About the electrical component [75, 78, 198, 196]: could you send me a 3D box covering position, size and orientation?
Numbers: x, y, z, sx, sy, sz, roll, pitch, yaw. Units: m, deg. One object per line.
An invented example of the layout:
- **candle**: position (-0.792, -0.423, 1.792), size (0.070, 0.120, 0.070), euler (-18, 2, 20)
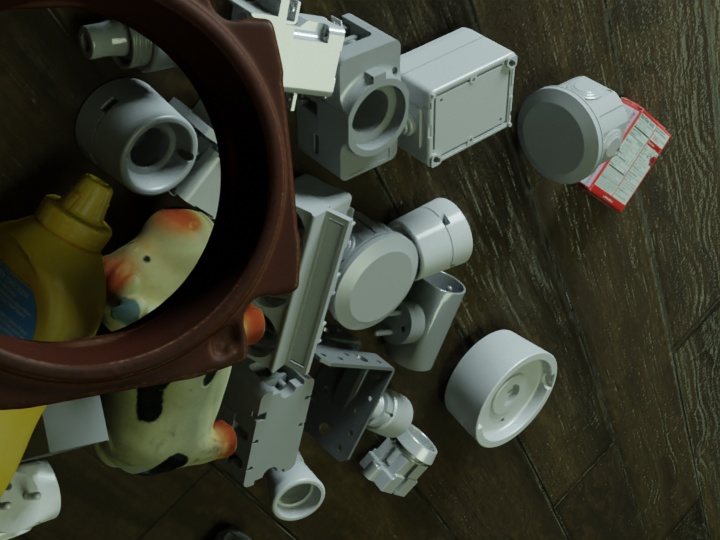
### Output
- **electrical component**: position (-0.125, -0.074, 0.610), size (0.055, 0.047, 0.055), euler (-28, 138, -29)

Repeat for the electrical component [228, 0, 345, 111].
- **electrical component**: position (-0.046, -0.129, 0.635), size (0.064, 0.042, 0.081), euler (1, 114, -29)

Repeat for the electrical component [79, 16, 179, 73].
- **electrical component**: position (-0.119, -0.127, 0.576), size (0.062, 0.043, 0.043), euler (-20, 133, -33)

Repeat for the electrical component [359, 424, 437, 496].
- **electrical component**: position (0.038, 0.175, 1.000), size (0.055, 0.048, 0.066), euler (-49, 145, 8)

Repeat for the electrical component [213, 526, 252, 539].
- **electrical component**: position (-0.115, 0.249, 0.898), size (0.062, 0.043, 0.043), euler (-50, 144, 0)

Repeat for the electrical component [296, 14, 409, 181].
- **electrical component**: position (-0.005, -0.110, 0.700), size (0.050, 0.056, 0.089), euler (-28, 137, -29)

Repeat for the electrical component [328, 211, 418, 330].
- **electrical component**: position (0.000, 0.000, 0.804), size (0.080, 0.051, 0.080), euler (-28, 137, -29)

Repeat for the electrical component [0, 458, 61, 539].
- **electrical component**: position (-0.224, 0.146, 0.670), size (0.077, 0.079, 0.044), euler (-13, 86, -41)

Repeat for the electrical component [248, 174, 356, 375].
- **electrical component**: position (-0.049, 0.000, 0.739), size (0.063, 0.079, 0.121), euler (-35, 146, -57)

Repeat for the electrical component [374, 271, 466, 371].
- **electrical component**: position (0.042, 0.042, 0.892), size (0.079, 0.043, 0.077), euler (-2, 121, -46)

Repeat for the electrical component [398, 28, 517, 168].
- **electrical component**: position (0.054, -0.121, 0.751), size (0.096, 0.061, 0.061), euler (-29, 138, -27)

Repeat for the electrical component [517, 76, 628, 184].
- **electrical component**: position (0.172, -0.114, 0.869), size (0.051, 0.080, 0.080), euler (-29, 138, -35)

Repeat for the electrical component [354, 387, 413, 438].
- **electrical component**: position (0.015, 0.119, 0.930), size (0.040, 0.040, 0.078), euler (-53, 144, 2)

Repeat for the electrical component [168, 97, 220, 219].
- **electrical component**: position (-0.088, -0.067, 0.661), size (0.063, 0.042, 0.081), euler (-52, 143, 3)

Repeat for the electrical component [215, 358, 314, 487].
- **electrical component**: position (-0.078, 0.106, 0.807), size (0.050, 0.056, 0.089), euler (-15, 131, -40)

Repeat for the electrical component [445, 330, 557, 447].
- **electrical component**: position (0.129, 0.108, 1.025), size (0.108, 0.060, 0.108), euler (-28, 138, -29)

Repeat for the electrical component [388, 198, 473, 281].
- **electrical component**: position (0.052, -0.023, 0.839), size (0.047, 0.055, 0.055), euler (-24, 136, -28)

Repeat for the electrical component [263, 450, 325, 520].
- **electrical component**: position (-0.060, 0.163, 0.865), size (0.044, 0.065, 0.044), euler (-13, 127, -18)
